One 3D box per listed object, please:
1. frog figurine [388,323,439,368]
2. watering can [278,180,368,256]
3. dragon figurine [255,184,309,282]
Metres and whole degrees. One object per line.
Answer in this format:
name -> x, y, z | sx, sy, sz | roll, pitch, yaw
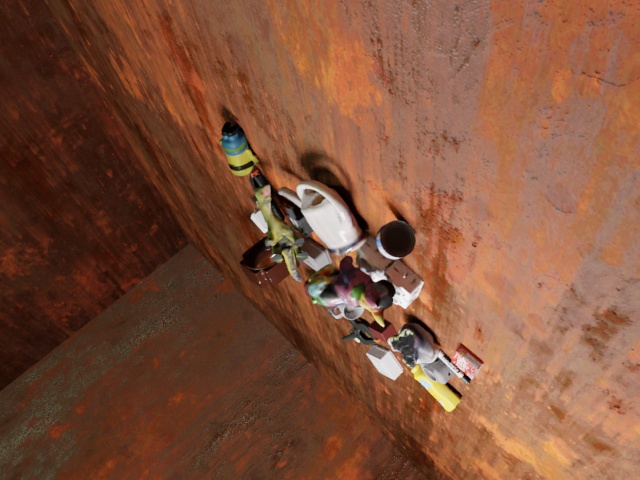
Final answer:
frog figurine -> 0.293, 0.311, 1.523 | 0.138, 0.122, 0.158 | 20, -177, 41
watering can -> 0.004, -0.070, 1.391 | 0.222, 0.105, 0.348 | 55, 164, -18
dragon figurine -> -0.142, -0.036, 1.719 | 0.401, 0.122, 0.247 | 81, 165, -57
